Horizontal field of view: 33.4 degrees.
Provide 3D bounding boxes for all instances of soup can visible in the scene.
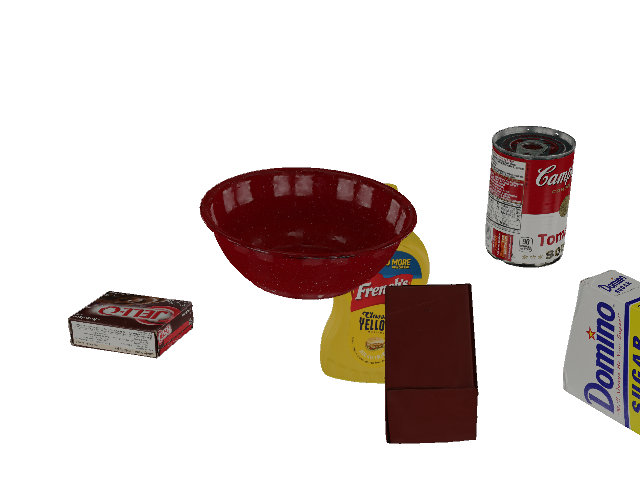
[{"bbox_3d":[0.174,-0.037,0.895,0.068,0.102,0.068,0,27,0],"label":"soup can"}]

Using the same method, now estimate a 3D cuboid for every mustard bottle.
[{"bbox_3d":[0.055,0.040,1.022,0.096,0.192,0.058,4,17,-4],"label":"mustard bottle"}]

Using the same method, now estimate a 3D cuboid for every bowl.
[{"bbox_3d":[-0.010,-0.001,0.802,0.162,0.055,0.162,2,25,-1],"label":"bowl"}]

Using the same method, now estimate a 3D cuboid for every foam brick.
[{"bbox_3d":[0.063,0.070,0.611,0.051,0.078,0.053,-1,-44,5],"label":"foam brick"}]

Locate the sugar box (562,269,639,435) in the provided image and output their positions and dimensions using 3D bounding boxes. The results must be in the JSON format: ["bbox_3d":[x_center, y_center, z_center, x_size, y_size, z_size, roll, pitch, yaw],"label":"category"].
[{"bbox_3d":[0.247,0.096,0.720,0.048,0.093,0.176,-16,30,-38],"label":"sugar box"}]

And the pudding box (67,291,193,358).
[{"bbox_3d":[-0.213,0.094,1.204,0.114,0.039,0.090,4,18,19],"label":"pudding box"}]
